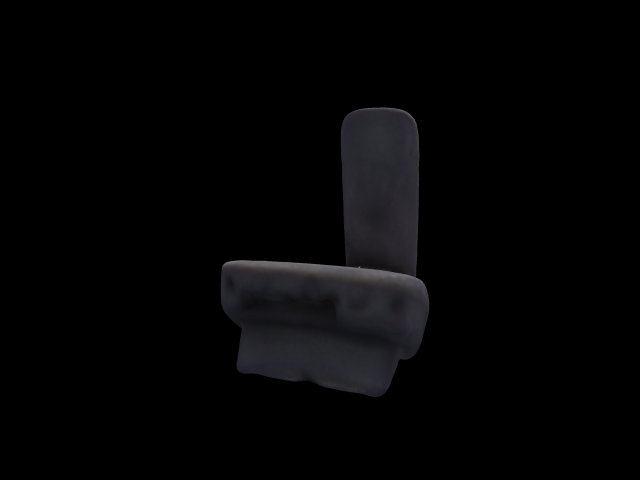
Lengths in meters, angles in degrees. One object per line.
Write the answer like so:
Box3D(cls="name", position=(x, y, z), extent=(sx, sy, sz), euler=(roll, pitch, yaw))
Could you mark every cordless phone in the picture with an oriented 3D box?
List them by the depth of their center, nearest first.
Box3D(cls="cordless phone", position=(0.004, 0.001, 0.400), extent=(0.147, 0.185, 0.094), euler=(3, 16, 11))
